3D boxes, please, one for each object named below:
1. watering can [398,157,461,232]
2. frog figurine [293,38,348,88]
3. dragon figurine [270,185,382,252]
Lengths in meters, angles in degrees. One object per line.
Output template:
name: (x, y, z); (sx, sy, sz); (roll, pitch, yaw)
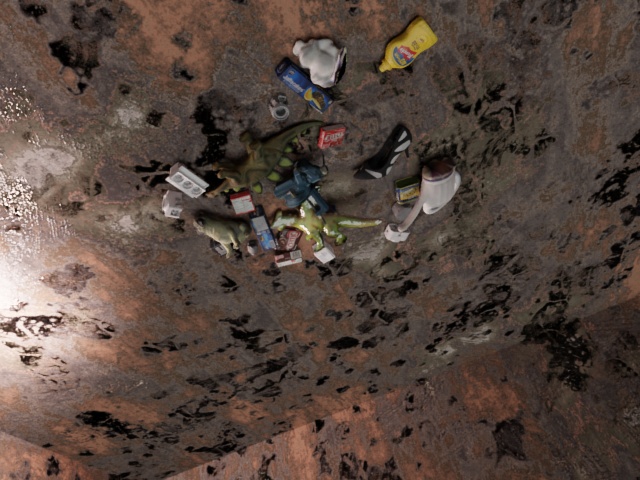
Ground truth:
watering can: (0.427, -0.183, 1.983); (0.352, 0.219, 0.105); (-34, 47, -25)
frog figurine: (-0.003, -0.536, 1.546); (0.160, 0.134, 0.125); (19, 29, 11)
dragon figurine: (0.006, -0.098, 1.953); (0.408, 0.239, 0.125); (-19, 25, 14)
